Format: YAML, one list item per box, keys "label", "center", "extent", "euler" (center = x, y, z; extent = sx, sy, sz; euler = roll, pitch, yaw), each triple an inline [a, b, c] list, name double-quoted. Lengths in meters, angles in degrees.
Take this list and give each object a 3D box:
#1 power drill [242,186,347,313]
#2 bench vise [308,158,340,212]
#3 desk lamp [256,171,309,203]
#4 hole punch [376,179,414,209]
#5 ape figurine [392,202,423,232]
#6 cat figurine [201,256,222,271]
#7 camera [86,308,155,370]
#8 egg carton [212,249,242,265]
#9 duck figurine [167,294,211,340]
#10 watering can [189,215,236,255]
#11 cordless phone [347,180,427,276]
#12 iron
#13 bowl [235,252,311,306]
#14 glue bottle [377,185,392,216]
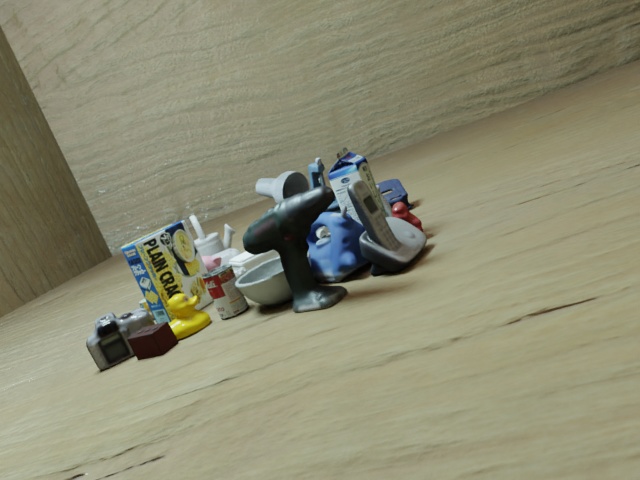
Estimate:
- label: "power drill"
  center: [-0.033, 0.021, 1.046]
  extent: [0.228, 0.208, 0.076]
  euler: [-14, 14, 37]
- label: "bench vise"
  center: [-0.007, -0.122, 1.668]
  extent: [0.206, 0.220, 0.122]
  euler: [-13, 14, 38]
- label: "desk lamp"
  center: [-0.115, -0.107, 1.826]
  extent: [0.202, 0.214, 0.118]
  euler: [-10, 16, 48]
- label: "hole punch"
  center: [0.190, -0.115, 1.585]
  extent: [0.108, 0.091, 0.101]
  euler: [-22, 11, 1]
- label: "ape figurine"
  center: [0.177, -0.036, 1.220]
  extent: [0.077, 0.092, 0.076]
  euler: [-15, 13, 34]
- label: "cat figurine"
  center: [-0.303, 0.086, 1.512]
  extent: [0.127, 0.118, 0.067]
  euler: [-11, 15, 45]
- label: "camera"
  center: [-0.440, 0.201, 1.265]
  extent: [0.143, 0.101, 0.136]
  euler: [-26, 11, -19]
- label: "egg carton"
  center: [-0.290, 0.078, 1.654]
  extent: [0.150, 0.069, 0.107]
  euler: [-23, 11, -4]
- label: "duck figurine"
  center: [-0.295, 0.159, 1.222]
  extent: [0.105, 0.086, 0.077]
  euler: [-26, 12, -20]
- label: "watering can"
  center: [-0.345, 0.010, 1.762]
  extent: [0.173, 0.194, 0.100]
  euler: [-29, 13, -31]
- label: "cordless phone"
  center: [0.122, -0.039, 1.095]
  extent: [0.094, 0.185, 0.148]
  euler: [-15, 13, 33]
- label: "iron"
  center: [0.011, 0.004, 1.220]
  extent: [0.119, 0.141, 0.257]
  euler: [-29, 13, -33]
- label: "bowl"
  center: [-0.085, 0.088, 1.180]
  extent: [0.167, 0.075, 0.167]
  euler: [-21, 11, 5]
- label: "glue bottle"
  center: [0.128, -0.102, 1.425]
  extent: [0.078, 0.173, 0.037]
  euler: [-20, 11, 9]
